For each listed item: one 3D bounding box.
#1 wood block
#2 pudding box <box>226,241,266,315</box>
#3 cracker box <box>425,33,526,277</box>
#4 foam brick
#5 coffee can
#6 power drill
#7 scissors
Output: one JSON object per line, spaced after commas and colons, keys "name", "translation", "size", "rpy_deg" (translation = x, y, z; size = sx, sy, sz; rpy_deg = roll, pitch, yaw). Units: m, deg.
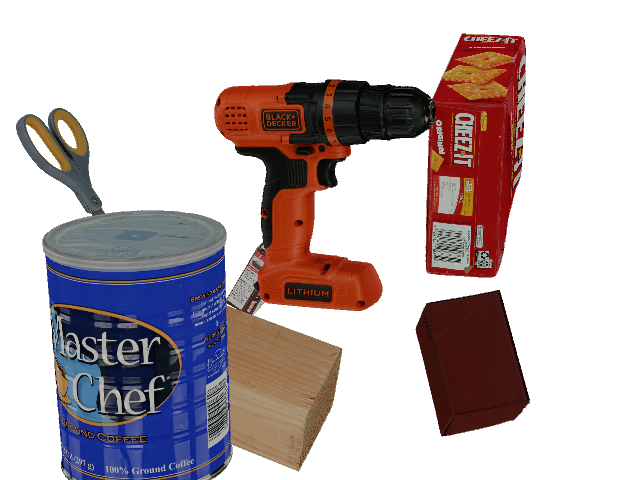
{"name": "wood block", "translation": [-0.094, 0.123, 1.006], "size": [0.206, 0.090, 0.090], "rpy_deg": [20, 44, 13]}
{"name": "pudding box", "translation": [-0.061, 0.030, 1.283], "size": [0.039, 0.090, 0.113], "rpy_deg": [33, 27, 3]}
{"name": "cracker box", "translation": [0.149, -0.085, 0.993], "size": [0.072, 0.164, 0.213], "rpy_deg": [5, 27, 14]}
{"name": "foam brick", "translation": [0.098, 0.080, 0.693], "size": [0.051, 0.078, 0.053], "rpy_deg": [-9, -23, -7]}
{"name": "coffee can", "translation": [-0.104, 0.062, 0.621], "size": [0.103, 0.140, 0.103], "rpy_deg": [-1, 16, 0]}
{"name": "power drill", "translation": [0.008, -0.039, 0.874], "size": [0.185, 0.188, 0.057], "rpy_deg": [3, 19, 23]}
{"name": "scissors", "translation": [-0.233, -0.055, 1.093], "size": [0.016, 0.201, 0.096], "rpy_deg": [-25, 27, 27]}
